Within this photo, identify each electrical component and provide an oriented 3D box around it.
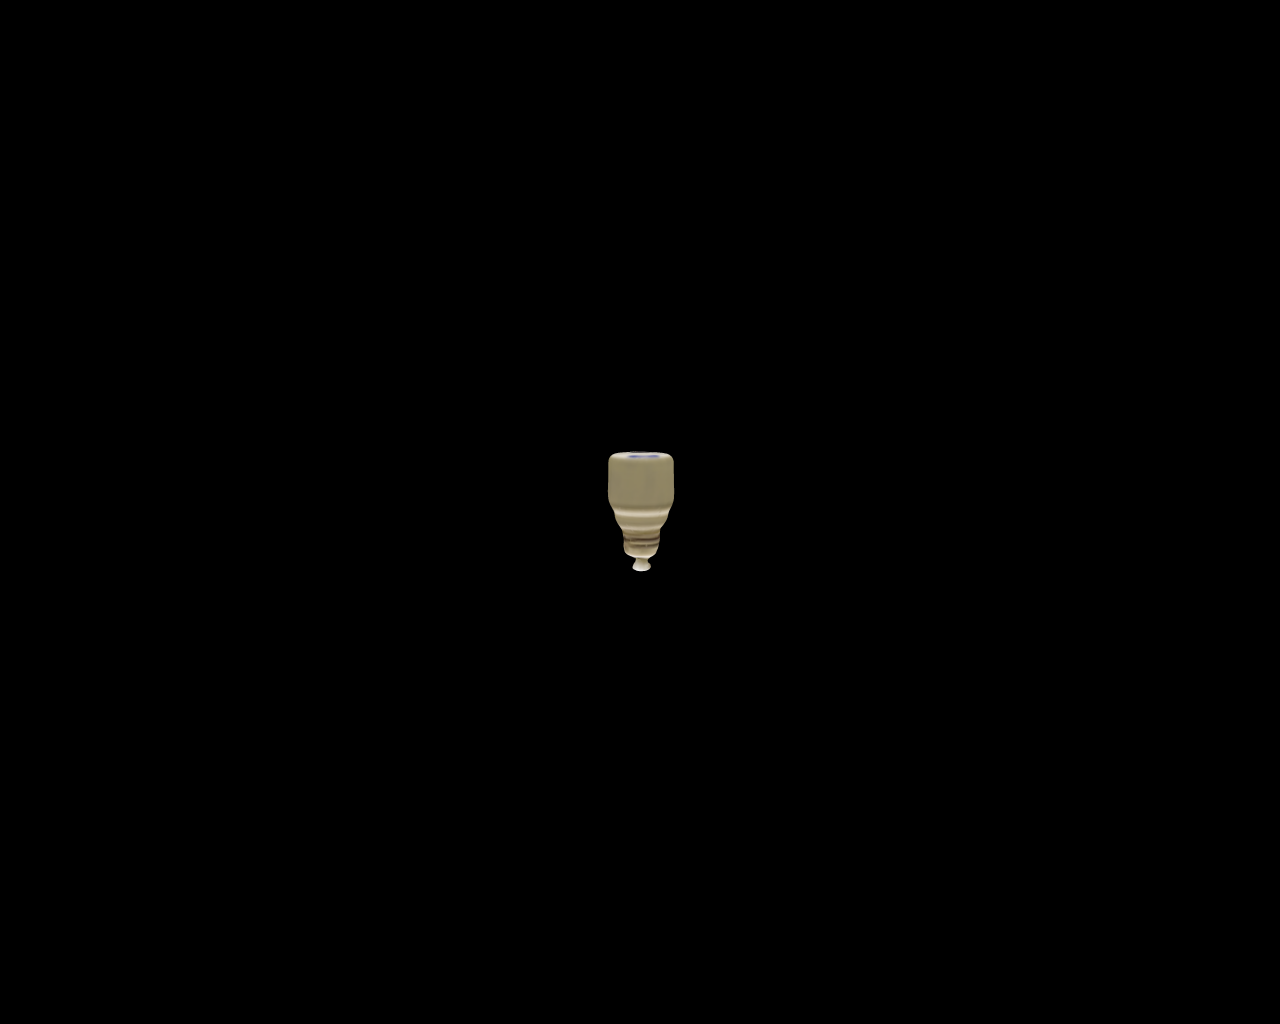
[{"bbox_3d":[0.001,-0.003,0.650,0.040,0.078,0.040,0,8,0],"label":"electrical component"}]
